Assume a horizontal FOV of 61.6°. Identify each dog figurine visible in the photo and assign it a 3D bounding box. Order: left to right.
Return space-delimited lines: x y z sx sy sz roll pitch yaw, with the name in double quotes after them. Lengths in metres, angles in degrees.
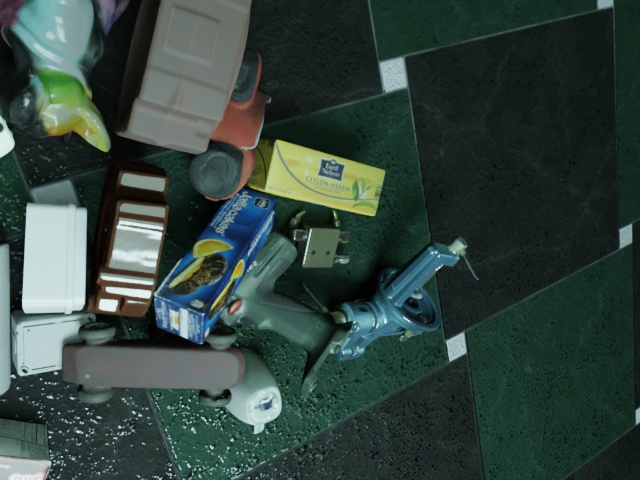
-0.252 -0.206 0.555 0.191 0.109 0.219 -43 142 -48 "dog figurine"

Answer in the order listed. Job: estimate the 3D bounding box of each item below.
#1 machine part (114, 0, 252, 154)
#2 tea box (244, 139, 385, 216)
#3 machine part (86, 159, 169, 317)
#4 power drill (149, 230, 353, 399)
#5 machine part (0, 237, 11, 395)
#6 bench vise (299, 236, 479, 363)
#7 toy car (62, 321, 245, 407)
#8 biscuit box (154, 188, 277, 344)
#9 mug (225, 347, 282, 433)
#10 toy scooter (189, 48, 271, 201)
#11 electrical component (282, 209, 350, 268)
-0.146 -0.195 0.560 0.087 0.202 0.200 12 95 -29 "machine part"
-0.010 -0.084 0.723 0.169 0.098 0.068 12 95 -29 "tea box"
-0.214 -0.004 0.589 0.056 0.179 0.179 10 96 -27 "machine part"
-0.078 0.113 0.695 0.232 0.207 0.086 -51 162 -19 "power drill"
-0.373 0.082 0.571 0.079 0.079 0.243 -1 102 -29 "machine part"
0.114 0.078 0.790 0.223 0.129 0.240 16 127 -38 "bench vise"
-0.188 0.140 0.618 0.202 0.053 0.089 3 100 -5 "toy car"
-0.117 0.021 0.635 0.062 0.059 0.203 104 9 -47 "biscuit box"
-0.096 0.216 0.737 0.081 0.107 0.109 -6 102 -26 "mug"
-0.104 -0.143 0.656 0.075 0.135 0.183 17 112 -7 "toy scooter"
-0.003 -0.002 0.776 0.102 0.045 0.078 -5 114 -28 "electrical component"
